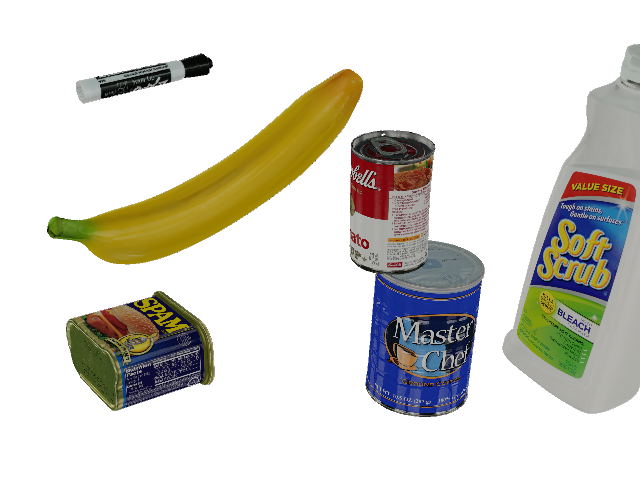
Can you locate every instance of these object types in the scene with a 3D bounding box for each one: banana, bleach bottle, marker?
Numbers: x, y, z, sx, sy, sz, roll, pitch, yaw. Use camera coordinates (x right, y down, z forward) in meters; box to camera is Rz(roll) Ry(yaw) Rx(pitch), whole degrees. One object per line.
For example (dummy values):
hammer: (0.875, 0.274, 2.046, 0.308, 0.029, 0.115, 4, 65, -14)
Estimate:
banana: (-0.058, -0.034, 0.628, 0.198, 0.037, 0.069, -29, -17, -3)
bleach bottle: (0.188, -0.010, 0.712, 0.068, 0.251, 0.103, -17, 37, -30)
marker: (-0.147, -0.138, 0.905, 0.120, 0.020, 0.020, -18, 8, -27)

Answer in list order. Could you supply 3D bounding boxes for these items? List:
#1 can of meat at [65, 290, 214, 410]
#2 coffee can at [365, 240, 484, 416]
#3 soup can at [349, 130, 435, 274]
can of meat: (-0.147, 0.088, 0.862, 0.083, 0.057, 0.102, -15, 27, -32)
coffee can: (0.099, 0.084, 1.033, 0.103, 0.140, 0.103, 3, 25, -1)
soup can: (0.058, -0.032, 0.879, 0.068, 0.102, 0.068, 0, 27, 0)
